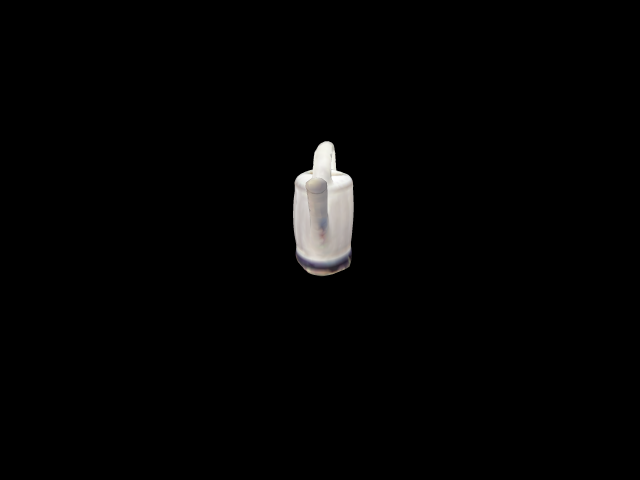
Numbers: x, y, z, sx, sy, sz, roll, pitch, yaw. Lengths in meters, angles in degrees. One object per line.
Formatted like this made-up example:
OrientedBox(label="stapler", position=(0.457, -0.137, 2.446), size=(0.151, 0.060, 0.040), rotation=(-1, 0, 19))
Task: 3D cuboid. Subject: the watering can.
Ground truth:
OrientedBox(label="watering can", position=(0.003, -0.043, 0.850), size=(0.104, 0.221, 0.352), rotation=(1, 17, 5))
